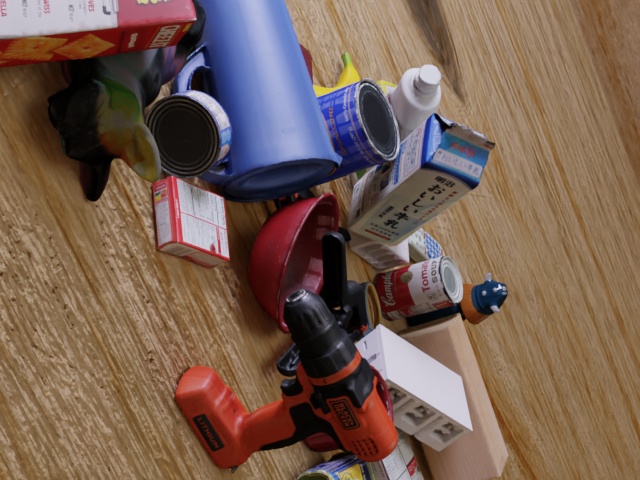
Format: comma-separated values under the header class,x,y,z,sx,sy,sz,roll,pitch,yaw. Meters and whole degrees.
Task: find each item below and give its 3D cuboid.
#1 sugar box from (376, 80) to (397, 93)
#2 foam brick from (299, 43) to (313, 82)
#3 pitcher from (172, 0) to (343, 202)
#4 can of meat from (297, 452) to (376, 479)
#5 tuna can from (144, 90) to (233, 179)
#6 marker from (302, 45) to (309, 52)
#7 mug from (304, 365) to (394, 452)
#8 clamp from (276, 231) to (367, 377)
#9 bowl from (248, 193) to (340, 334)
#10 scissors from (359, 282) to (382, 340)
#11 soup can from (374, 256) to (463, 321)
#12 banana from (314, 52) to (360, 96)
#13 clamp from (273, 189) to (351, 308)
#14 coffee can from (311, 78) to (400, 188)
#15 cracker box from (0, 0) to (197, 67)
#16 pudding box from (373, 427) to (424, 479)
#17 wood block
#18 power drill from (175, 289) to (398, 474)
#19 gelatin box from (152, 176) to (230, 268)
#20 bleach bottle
class,x,y,z,sx,sy,sz,roll,pitch,yaw
sugar box,0.111,-0.141,1.575,0.093,0.048,0.176,4,74,-60
foam brick,-0.044,-0.203,1.324,0.051,0.053,0.078,32,49,-50
pitcher,-0.079,-0.171,1.180,0.149,0.145,0.243,27,46,-72
can of meat,0.022,0.289,1.160,0.083,0.058,0.102,-8,81,-59
tuna can,-0.132,-0.107,1.076,0.086,0.086,0.033,67,26,-10
marker,-0.051,-0.270,1.384,0.121,0.020,0.020,40,42,-45
mug,0.026,0.182,1.199,0.093,0.082,0.117,47,37,-38
clamp,0.011,0.095,1.229,0.164,0.036,0.210,-66,159,-12
bowl,-0.034,0.018,1.169,0.162,0.055,0.162,19,90,-73
scissors,0.061,0.145,1.353,0.096,0.016,0.202,26,52,-52
soup can,0.132,0.065,1.434,0.068,0.102,0.068,36,45,-48
banana,0.015,-0.201,1.450,0.069,0.037,0.197,49,30,-3
clamp,-0.008,0.002,1.286,0.171,0.039,0.120,45,33,-46
coffee can,0.011,-0.123,1.282,0.102,0.141,0.103,37,44,-47
cracker box,-0.229,-0.234,0.884,0.213,0.072,0.164,-12,84,-25
pudding box,0.083,0.274,1.295,0.089,0.039,0.113,-28,96,-63
wood block,0.171,0.215,1.421,0.206,0.091,0.090,71,19,-3
power drill,-0.040,0.140,0.995,0.184,0.188,0.057,63,31,-20
gelatin box,-0.131,-0.017,1.088,0.089,0.030,0.073,23,53,-55
bleach bottle,0.101,-0.149,1.371,0.068,0.251,0.102,3,64,-13
